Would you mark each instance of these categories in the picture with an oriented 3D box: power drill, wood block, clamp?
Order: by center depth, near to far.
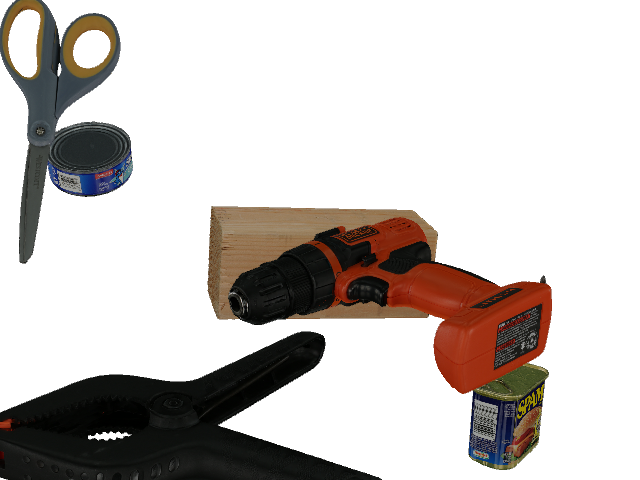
[{"bbox_3d":[-0.075,0.098,0.580,0.210,0.036,0.164,0,24,-6],"label":"clamp"},{"bbox_3d":[0.053,0.042,0.759,0.184,0.057,0.188,-20,32,-38],"label":"power drill"},{"bbox_3d":[-0.001,0.021,1.037,0.206,0.091,0.090,1,16,-13],"label":"wood block"}]

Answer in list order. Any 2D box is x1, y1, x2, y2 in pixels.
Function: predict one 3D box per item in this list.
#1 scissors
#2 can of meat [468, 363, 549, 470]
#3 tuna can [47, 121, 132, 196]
[{"bbox_3d":[-0.183,-0.087,0.773,0.096,0.202,0.016,-10,-14,-11],"label":"scissors"},{"bbox_3d":[0.196,0.183,1.122,0.058,0.084,0.101,12,17,31],"label":"can of meat"},{"bbox_3d":[-0.233,-0.082,1.079,0.086,0.034,0.086,1,41,-1],"label":"tuna can"}]
